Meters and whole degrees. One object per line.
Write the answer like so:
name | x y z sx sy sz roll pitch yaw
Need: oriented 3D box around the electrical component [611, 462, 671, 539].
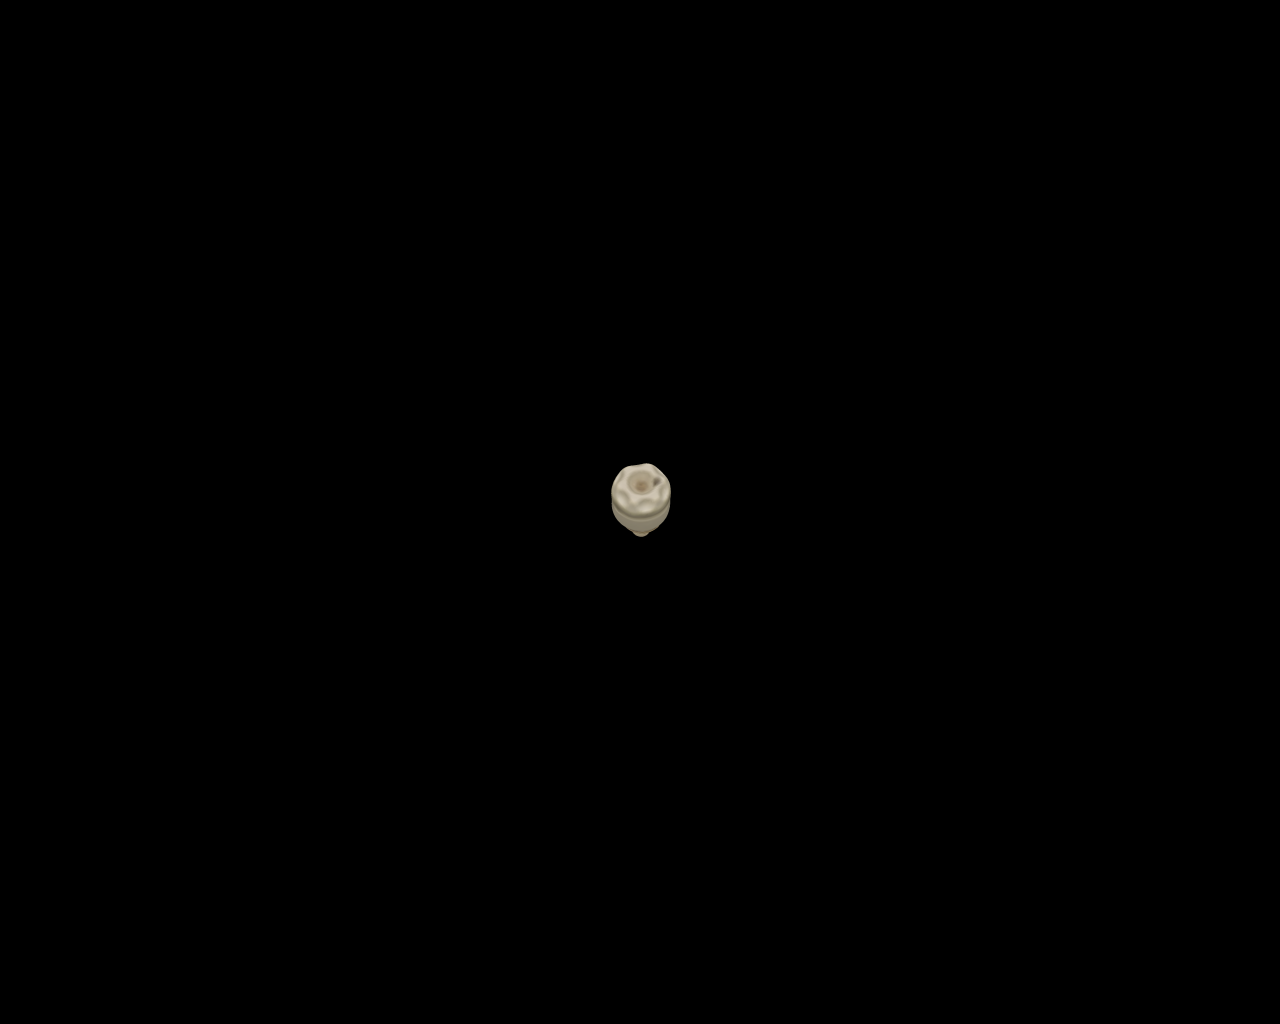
electrical component | 0.001 -0.003 0.650 0.035 0.035 0.061 0 -30 0
